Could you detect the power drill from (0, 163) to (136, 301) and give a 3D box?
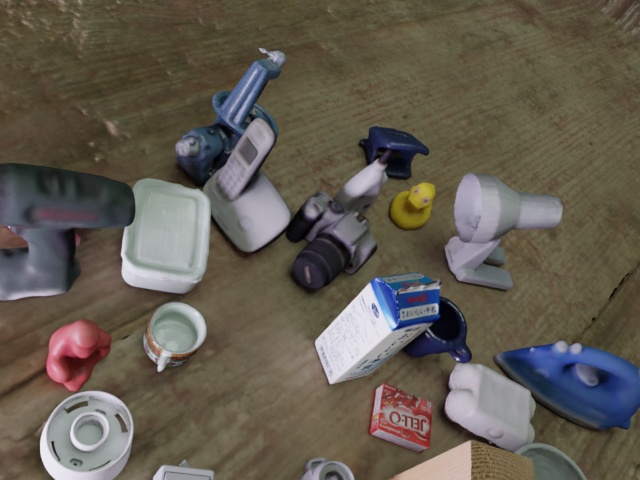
[{"bbox_3d":[-0.342,-0.012,0.671,0.230,0.208,0.075,-7,60,-32],"label":"power drill"}]

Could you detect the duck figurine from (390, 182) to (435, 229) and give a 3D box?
[{"bbox_3d":[0.189,-0.076,1.091,0.077,0.086,0.105,47,48,9],"label":"duck figurine"}]

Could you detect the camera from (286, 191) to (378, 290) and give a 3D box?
[{"bbox_3d":[0.008,0.003,0.924,0.143,0.100,0.137,41,48,5],"label":"camera"}]

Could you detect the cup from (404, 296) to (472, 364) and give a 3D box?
[{"bbox_3d":[0.180,0.157,0.909,0.092,0.095,0.117,-28,73,-39],"label":"cup"}]

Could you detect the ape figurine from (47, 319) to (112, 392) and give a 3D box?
[{"bbox_3d":[-0.285,0.126,0.680,0.078,0.092,0.076,-16,65,-36],"label":"ape figurine"}]

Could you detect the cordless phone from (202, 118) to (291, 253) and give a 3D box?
[{"bbox_3d":[-0.096,-0.082,0.873,0.094,0.185,0.147,-29,74,-40],"label":"cordless phone"}]

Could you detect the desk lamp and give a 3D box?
[{"bbox_3d":[0.313,-0.019,1.030,0.204,0.213,0.118,12,52,-21],"label":"desk lamp"}]

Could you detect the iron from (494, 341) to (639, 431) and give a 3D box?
[{"bbox_3d":[0.445,0.224,0.973,0.259,0.141,0.118,24,49,-11],"label":"iron"}]

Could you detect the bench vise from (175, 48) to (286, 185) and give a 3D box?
[{"bbox_3d":[-0.128,-0.190,0.911,0.121,0.219,0.207,31,48,-4],"label":"bench vise"}]

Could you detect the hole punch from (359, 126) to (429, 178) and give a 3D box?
[{"bbox_3d":[0.149,-0.191,1.150,0.109,0.091,0.101,5,55,-26],"label":"hole punch"}]

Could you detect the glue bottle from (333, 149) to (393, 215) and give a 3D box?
[{"bbox_3d":[0.081,-0.098,0.989,0.078,0.173,0.037,-11,62,-34],"label":"glue bottle"}]

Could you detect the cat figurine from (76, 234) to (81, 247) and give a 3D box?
[{"bbox_3d":[-0.342,-0.051,0.761,0.128,0.117,0.067,17,50,-16],"label":"cat figurine"}]

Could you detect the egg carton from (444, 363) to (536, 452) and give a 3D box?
[{"bbox_3d":[0.266,0.263,0.896,0.150,0.069,0.107,28,48,-7],"label":"egg carton"}]

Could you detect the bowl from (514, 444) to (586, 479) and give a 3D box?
[{"bbox_3d":[0.316,0.387,0.828,0.168,0.074,0.167,15,51,-19],"label":"bowl"}]
